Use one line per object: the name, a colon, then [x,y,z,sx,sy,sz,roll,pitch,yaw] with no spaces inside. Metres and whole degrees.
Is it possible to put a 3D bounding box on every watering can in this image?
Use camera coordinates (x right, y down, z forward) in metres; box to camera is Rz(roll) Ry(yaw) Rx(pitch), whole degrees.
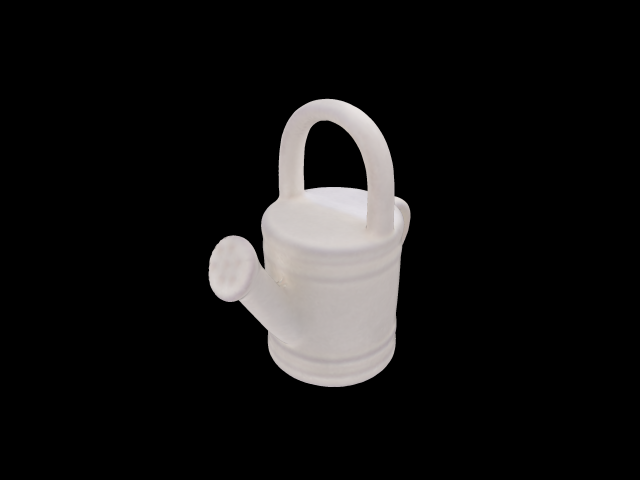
watering can: [0.005,0.002,0.399,0.100,0.194,0.173,12,32,20]
